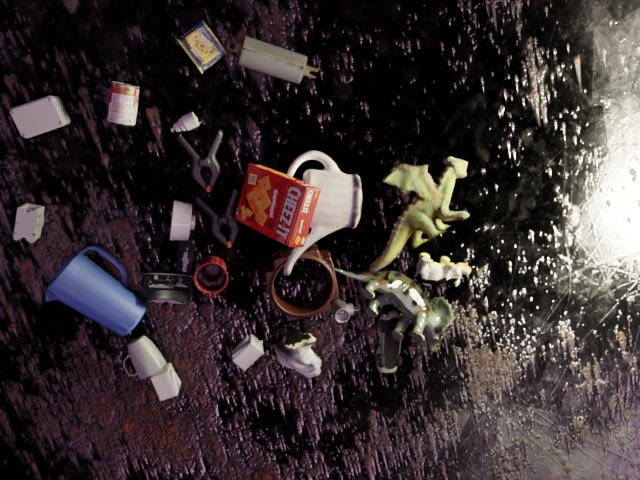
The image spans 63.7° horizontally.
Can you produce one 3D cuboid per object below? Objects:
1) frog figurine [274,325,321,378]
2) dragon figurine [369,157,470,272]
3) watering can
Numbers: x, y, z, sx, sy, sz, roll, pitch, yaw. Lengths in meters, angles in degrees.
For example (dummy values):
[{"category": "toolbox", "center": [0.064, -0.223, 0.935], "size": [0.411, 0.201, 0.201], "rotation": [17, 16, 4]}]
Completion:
[{"category": "frog figurine", "center": [-0.064, 0.354, 1.531], "size": [0.137, 0.125, 0.156], "rotation": [4, 117, 24]}, {"category": "dragon figurine", "center": [0.269, -0.103, 1.494], "size": [0.411, 0.122, 0.243], "rotation": [-30, 90, -3]}, {"category": "watering can", "center": [0.004, -0.072, 1.423], "size": [0.224, 0.104, 0.349], "rotation": [5, 87, -8]}]
